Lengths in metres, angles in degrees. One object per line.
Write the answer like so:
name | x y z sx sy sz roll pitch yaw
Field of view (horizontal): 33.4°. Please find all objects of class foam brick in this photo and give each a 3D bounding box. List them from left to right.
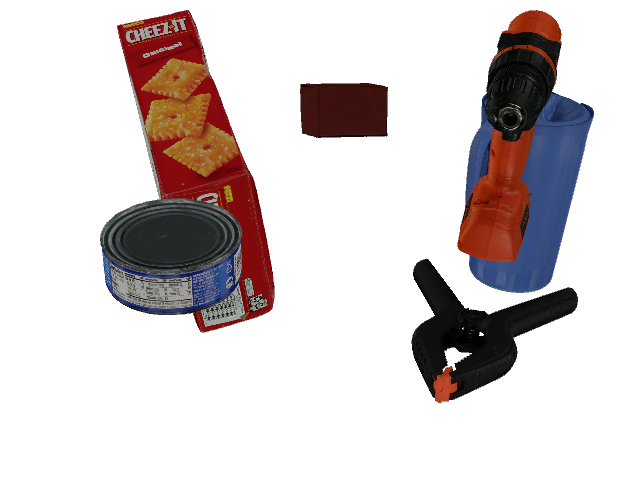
foam brick | 0.024 -0.132 1.084 0.078 0.051 0.053 -3 13 -19

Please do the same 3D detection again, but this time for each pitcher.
pitcher | 0.245 -0.058 1.324 0.149 0.243 0.145 4 27 0

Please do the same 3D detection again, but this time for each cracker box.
cracker box | -0.101 -0.060 0.874 0.072 0.214 0.164 -15 -42 -7

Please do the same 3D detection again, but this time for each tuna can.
tuna can | -0.091 0.009 0.656 0.086 0.034 0.086 1 31 -1

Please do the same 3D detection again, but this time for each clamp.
clamp | 0.133 0.080 0.995 0.165 0.036 0.209 14 31 25

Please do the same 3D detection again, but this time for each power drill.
power drill | 0.157 -0.078 0.882 0.057 0.188 0.184 15 35 11
